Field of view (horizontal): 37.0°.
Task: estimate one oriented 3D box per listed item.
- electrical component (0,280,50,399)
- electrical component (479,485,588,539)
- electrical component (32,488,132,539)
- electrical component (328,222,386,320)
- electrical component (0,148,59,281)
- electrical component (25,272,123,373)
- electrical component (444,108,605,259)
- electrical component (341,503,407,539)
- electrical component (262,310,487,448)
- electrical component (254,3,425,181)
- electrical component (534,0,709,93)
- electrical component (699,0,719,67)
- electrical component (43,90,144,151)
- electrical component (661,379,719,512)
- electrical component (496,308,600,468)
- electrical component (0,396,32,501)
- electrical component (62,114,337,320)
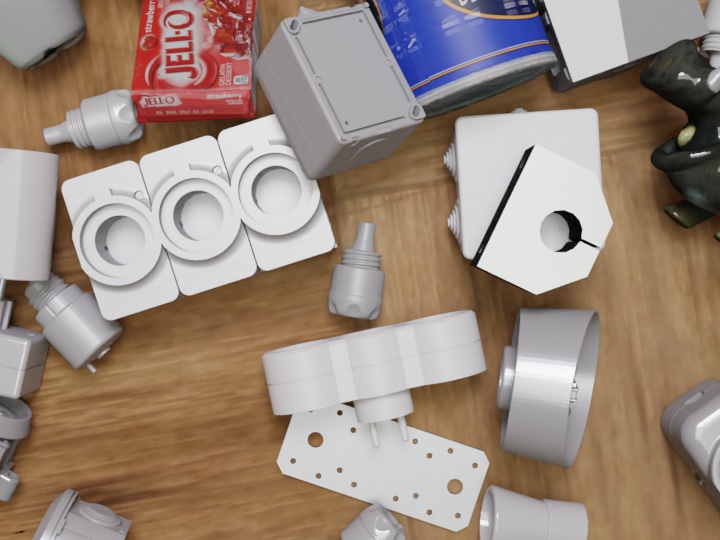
[{"bbox_3d":[-0.243,0.034,0.685,0.083,0.047,0.075,13,91,0],"label":"electrical component"},{"bbox_3d":[0.114,0.164,0.694,0.065,0.044,0.044,7,91,-5],"label":"electrical component"},{"bbox_3d":[-0.181,0.182,0.674,0.051,0.080,0.080,25,91,-6],"label":"electrical component"},{"bbox_3d":[0.000,0.000,0.692,0.035,0.035,0.061,9,89,0],"label":"electrical component"},{"bbox_3d":[-0.211,-0.034,0.669,0.043,0.079,0.077,5,92,-11],"label":"electrical component"},{"bbox_3d":[-0.188,0.028,0.689,0.040,0.040,0.078,-43,91,1],"label":"electrical component"},{"bbox_3d":[0.105,-0.053,0.684,0.100,0.048,0.099,-4,91,0],"label":"electrical component"},{"bbox_3d":[-0.001,0.182,0.696,0.061,0.035,0.035,-43,91,3],"label":"electrical component"},{"bbox_3d":[0.013,0.075,0.683,0.138,0.052,0.073,-12,91,-3],"label":"electrical component"},{"bbox_3d":[-0.018,-0.108,0.632,0.062,0.061,0.096,-20,78,-31],"label":"electrical component"},{"bbox_3d":[0.144,-0.198,0.675,0.089,0.061,0.150,-20,91,0],"label":"electrical component"},{"bbox_3d":[0.237,-0.147,0.686,0.043,0.043,0.062,17,92,-1],"label":"electrical component"},{"bbox_3d":[-0.172,-0.093,0.690,0.061,0.035,0.035,-15,91,2],"label":"electrical component"},{"bbox_3d":[0.242,0.121,0.683,0.054,0.059,0.095,-35,91,1],"label":"electrical component"},{"bbox_3d":[0.119,0.071,0.665,0.064,0.099,0.099,8,91,6],"label":"electrical component"},{"bbox_3d":[-0.241,0.108,0.689,0.066,0.048,0.055,29,98,-1],"label":"electrical component"},{"bbox_3d":[-0.099,-0.034,0.677,0.150,0.061,0.089,-18,91,0],"label":"electrical component"}]
